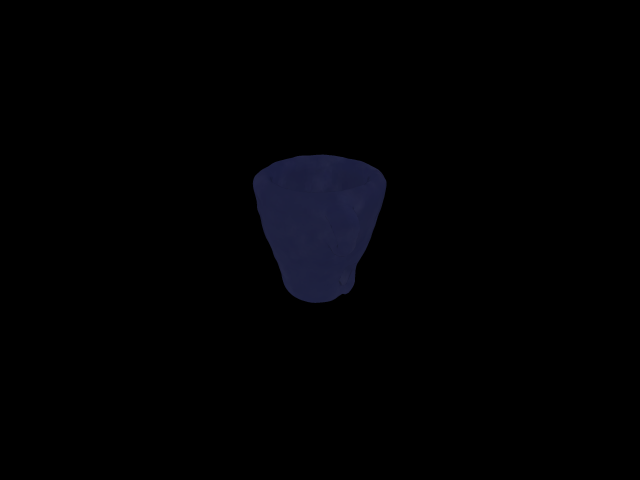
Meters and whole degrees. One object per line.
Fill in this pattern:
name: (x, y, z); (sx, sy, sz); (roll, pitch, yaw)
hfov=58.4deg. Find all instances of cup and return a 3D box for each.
cup: (0.004, 0.001, 0.400); (0.092, 0.095, 0.117); (-7, 27, -14)
